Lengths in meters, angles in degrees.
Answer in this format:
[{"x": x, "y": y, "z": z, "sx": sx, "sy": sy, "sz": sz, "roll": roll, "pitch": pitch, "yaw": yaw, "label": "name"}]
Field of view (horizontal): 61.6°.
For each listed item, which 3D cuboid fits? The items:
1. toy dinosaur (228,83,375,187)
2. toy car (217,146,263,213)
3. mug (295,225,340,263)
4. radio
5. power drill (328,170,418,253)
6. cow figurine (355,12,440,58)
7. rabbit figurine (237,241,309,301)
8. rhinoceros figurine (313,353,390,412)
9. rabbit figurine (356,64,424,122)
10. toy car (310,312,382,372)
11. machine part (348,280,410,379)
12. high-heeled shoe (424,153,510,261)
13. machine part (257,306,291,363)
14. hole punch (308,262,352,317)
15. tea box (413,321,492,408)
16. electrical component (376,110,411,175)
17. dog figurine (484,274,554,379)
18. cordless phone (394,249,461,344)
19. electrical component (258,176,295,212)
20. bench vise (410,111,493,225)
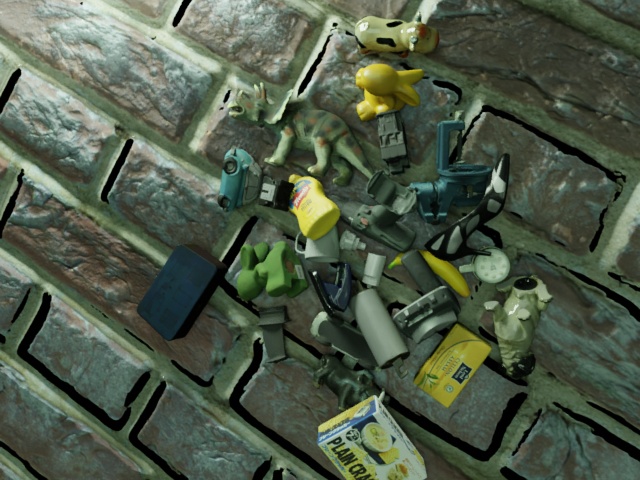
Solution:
[{"x": -0.011, "y": -0.245, "z": 1.268, "sx": 0.405, "sy": 0.131, "sz": 0.192, "roll": 17, "pitch": 94, "yaw": 7, "label": "toy dinosaur"}, {"x": -0.190, "y": -0.143, "z": 1.313, "sx": 0.103, "sy": 0.109, "sz": 0.161, "roll": 9, "pitch": 101, "yaw": -4, "label": "toy car"}, {"x": -0.003, "y": -0.004, "z": 1.283, "sx": 0.110, "sy": 0.080, "sz": 0.107, "roll": 1, "pitch": 76, "yaw": 20, "label": "mug"}, {"x": -0.352, "y": 0.128, "z": 1.363, "sx": 0.131, "sy": 0.073, "sz": 0.229, "roll": 35, "pitch": 96, "yaw": 12, "label": "radio"}, {"x": 0.119, "y": -0.067, "z": 1.193, "sx": 0.232, "sy": 0.207, "sz": 0.086, "roll": 34, "pitch": 61, "yaw": 6, "label": "power drill"}, {"x": 0.173, "y": -0.463, "z": 1.214, "sx": 0.195, "sy": 0.127, "sz": 0.085, "roll": 14, "pitch": 96, "yaw": 15, "label": "cow figurine"}, {"x": -0.140, "y": 0.082, "z": 1.294, "sx": 0.170, "sy": 0.121, "sz": 0.159, "roll": -25, "pitch": 80, "yaw": 27, "label": "rabbit figurine"}, {"x": 0.074, "y": 0.343, "z": 1.266, "sx": 0.190, "sy": 0.073, "sz": 0.112, "roll": 32, "pitch": 87, "yaw": 13, "label": "rhinoceros figurine"}, {"x": 0.146, "y": -0.334, "z": 1.197, "sx": 0.163, "sy": 0.173, "sz": 0.121, "roll": 9, "pitch": 88, "yaw": 17, "label": "rabbit figurine"}, {"x": 0.074, "y": 0.239, "z": 1.272, "sx": 0.202, "sy": 0.056, "sz": 0.073, "roll": 27, "pitch": 90, "yaw": 10, "label": "toy car"}, {"x": 0.131, "y": 0.198, "z": 1.210, "sx": 0.079, "sy": 0.079, "sz": 0.243, "roll": -33, "pitch": 64, "yaw": 11, "label": "machine part"}, {"x": 0.315, "y": -0.070, "z": 1.146, "sx": 0.145, "sy": 0.086, "sz": 0.248, "roll": 13, "pitch": 101, "yaw": 17, "label": "high-heeled shoe"}, {"x": -0.110, "y": 0.233, "z": 1.323, "sx": 0.084, "sy": 0.039, "sz": 0.138, "roll": -5, "pitch": 87, "yaw": 8, "label": "machine part"}, {"x": 0.034, "y": 0.110, "z": 1.248, "sx": 0.092, "sy": 0.142, "sz": 0.115, "roll": -20, "pitch": 93, "yaw": -11, "label": "hole punch"}, {"x": 0.298, "y": 0.277, "z": 1.212, "sx": 0.098, "sy": 0.068, "sz": 0.169, "roll": 34, "pitch": 96, "yaw": 12, "label": "tea box"}, {"x": 0.169, "y": -0.217, "z": 1.220, "sx": 0.058, "sy": 0.115, "sz": 0.134, "roll": -10, "pitch": 86, "yaw": 15, "label": "electrical component"}, {"x": 0.446, "y": 0.190, "z": 1.179, "sx": 0.172, "sy": 0.121, "sz": 0.190, "roll": -32, "pitch": 122, "yaw": -23, "label": "dog figurine"}, {"x": 0.215, "y": 0.125, "z": 1.210, "sx": 0.146, "sy": 0.089, "sz": 0.184, "roll": -34, "pitch": 89, "yaw": 14, "label": "cordless phone"}, {"x": -0.115, "y": -0.114, "z": 1.288, "sx": 0.119, "sy": 0.047, "sz": 0.074, "roll": 24, "pitch": 99, "yaw": 50, "label": "electrical component"}, {"x": 0.280, "y": -0.159, "z": 1.181, "sx": 0.224, "sy": 0.129, "sz": 0.240, "roll": 0, "pitch": 108, "yaw": 6, "label": "bench vise"}]
